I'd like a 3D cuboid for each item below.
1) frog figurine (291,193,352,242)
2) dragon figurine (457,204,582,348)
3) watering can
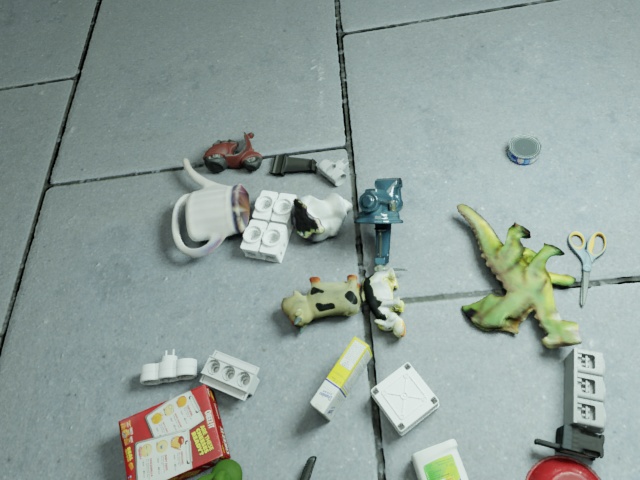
[{"bbox_3d":[0.004,-0.070,1.392,0.139,0.120,0.161,35,36,24],"label":"frog figurine"},{"bbox_3d":[0.430,0.098,1.206,0.415,0.120,0.244,36,80,34],"label":"dragon figurine"},{"bbox_3d":[-0.309,-0.111,1.457,0.224,0.102,0.355,-9,59,5],"label":"watering can"}]
